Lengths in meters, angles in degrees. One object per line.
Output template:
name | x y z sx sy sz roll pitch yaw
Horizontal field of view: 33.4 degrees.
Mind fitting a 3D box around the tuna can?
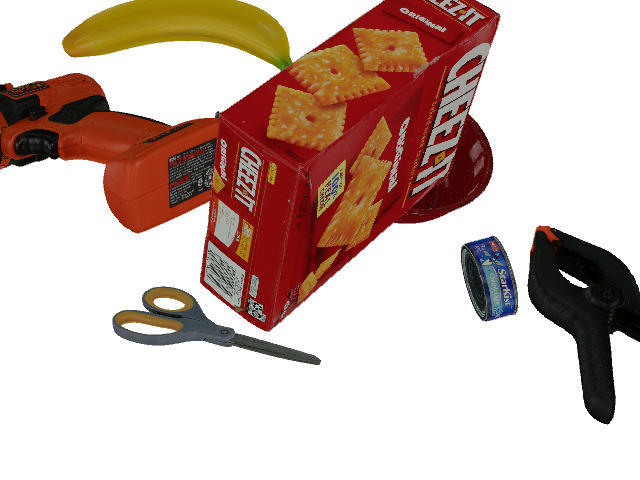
tuna can | 0.175 0.040 1.111 0.033 0.086 0.086 -14 1 -5

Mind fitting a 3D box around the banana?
banana | -0.111 -0.173 0.883 0.198 0.069 0.037 6 -34 1

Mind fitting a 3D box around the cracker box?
cracker box | 0.020 -0.059 0.712 0.072 0.164 0.213 37 53 19

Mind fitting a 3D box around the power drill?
power drill | -0.170 -0.061 0.714 0.188 0.057 0.184 19 32 29

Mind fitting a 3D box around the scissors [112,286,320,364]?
scissors | -0.098 0.081 1.031 0.201 0.016 0.096 6 31 1

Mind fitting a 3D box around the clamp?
clamp | 0.210 0.051 0.753 0.120 0.039 0.171 -3 45 -19

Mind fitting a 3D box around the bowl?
bowl | 0.069 -0.068 0.955 0.162 0.162 0.055 0 -40 -14
